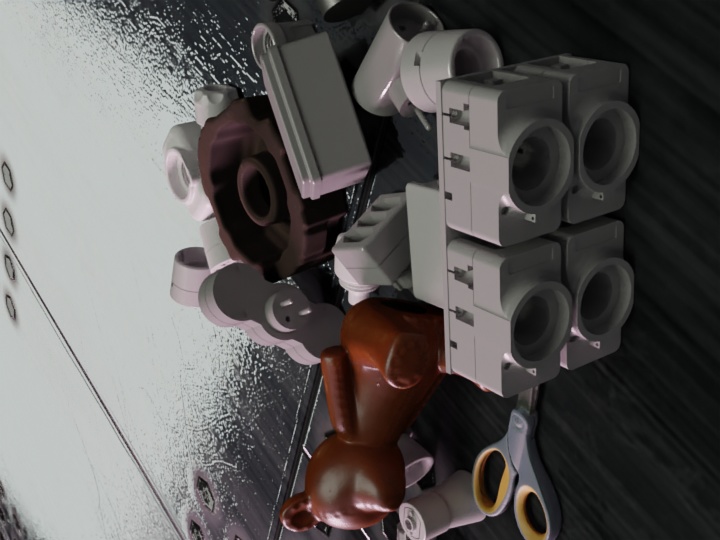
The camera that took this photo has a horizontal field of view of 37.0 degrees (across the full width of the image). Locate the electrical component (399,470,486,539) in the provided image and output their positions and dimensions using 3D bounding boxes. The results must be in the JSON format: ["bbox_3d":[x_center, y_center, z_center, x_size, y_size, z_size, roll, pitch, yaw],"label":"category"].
[{"bbox_3d":[0.065,0.193,0.868,0.044,0.065,0.044,32,130,47],"label":"electrical component"}]

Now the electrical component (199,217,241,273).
[{"bbox_3d":[-0.130,-0.027,1.077,0.055,0.055,0.047,-38,69,57],"label":"electrical component"}]

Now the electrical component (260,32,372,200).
[{"bbox_3d":[-0.035,-0.118,0.843,0.109,0.056,0.108,140,112,-86],"label":"electrical component"}]

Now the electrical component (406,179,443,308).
[{"bbox_3d":[0.080,-0.017,0.757,0.100,0.048,0.099,21,122,52],"label":"electrical component"}]

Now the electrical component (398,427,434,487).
[{"bbox_3d":[0.030,0.153,0.922,0.055,0.045,0.045,52,143,31],"label":"electrical component"}]

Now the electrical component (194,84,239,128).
[{"bbox_3d":[-0.137,-0.146,1.039,0.043,0.043,0.062,31,130,48],"label":"electrical component"}]

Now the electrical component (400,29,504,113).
[{"bbox_3d":[0.063,-0.134,0.722,0.047,0.055,0.055,7,111,52],"label":"electrical component"}]

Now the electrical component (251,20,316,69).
[{"bbox_3d":[-0.061,-0.188,0.896,0.040,0.046,0.040,32,130,47],"label":"electrical component"}]

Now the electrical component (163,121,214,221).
[{"bbox_3d":[-0.156,-0.100,1.075,0.095,0.059,0.053,64,147,14],"label":"electrical component"}]

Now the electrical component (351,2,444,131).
[{"bbox_3d":[0.035,-0.137,0.774,0.079,0.043,0.077,60,147,19],"label":"electrical component"}]

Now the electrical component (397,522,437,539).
[{"bbox_3d":[0.050,0.245,0.942,0.040,0.040,0.046,12,109,55],"label":"electrical component"}]

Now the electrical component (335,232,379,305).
[{"bbox_3d":[0.000,0.000,0.896,0.043,0.043,0.062,37,136,43],"label":"electrical component"}]

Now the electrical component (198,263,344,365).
[{"bbox_3d":[-0.068,0.037,0.948,0.074,0.138,0.052,-22,45,59],"label":"electrical component"}]

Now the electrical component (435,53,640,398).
[{"bbox_3d":[0.109,-0.027,0.653,0.060,0.105,0.186,24,125,51],"label":"electrical component"}]

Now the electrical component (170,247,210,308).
[{"bbox_3d":[-0.177,0.007,1.166,0.055,0.055,0.047,39,131,42],"label":"electrical component"}]

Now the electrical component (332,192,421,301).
[{"bbox_3d":[0.031,-0.010,0.829,0.076,0.065,0.047,51,155,-22],"label":"electrical component"}]
